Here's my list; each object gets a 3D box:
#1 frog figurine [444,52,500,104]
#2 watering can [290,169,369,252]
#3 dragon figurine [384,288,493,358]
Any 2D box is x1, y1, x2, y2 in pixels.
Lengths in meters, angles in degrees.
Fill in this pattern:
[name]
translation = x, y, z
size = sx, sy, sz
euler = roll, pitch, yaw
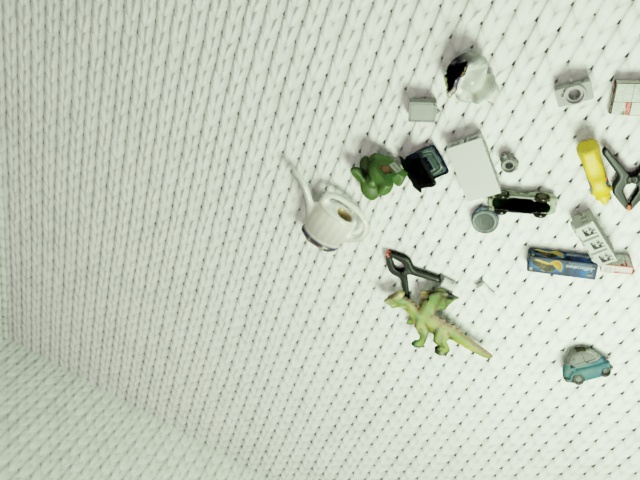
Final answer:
[frog figurine]
translation = 0.440, -0.457, 1.467
size = 0.159, 0.125, 0.135
euler = 5, 118, -23
[watering can]
translation = 0.006, -0.091, 1.816
size = 0.347, 0.106, 0.220
euler = 34, 125, -1
[dragon figurine]
translation = 0.428, 0.279, 1.832
size = 0.411, 0.125, 0.237
euler = 13, 128, 14
